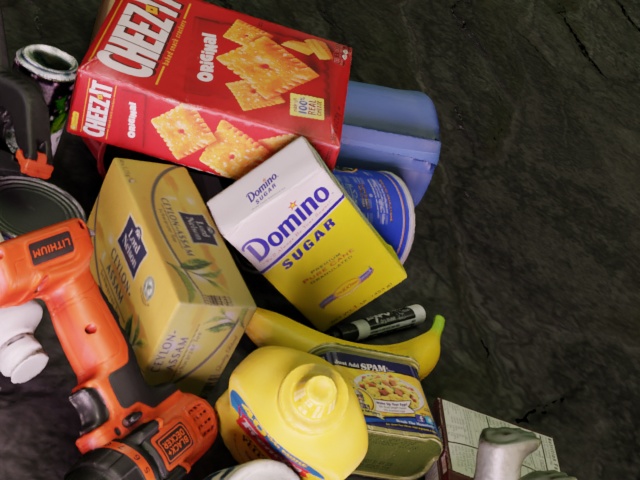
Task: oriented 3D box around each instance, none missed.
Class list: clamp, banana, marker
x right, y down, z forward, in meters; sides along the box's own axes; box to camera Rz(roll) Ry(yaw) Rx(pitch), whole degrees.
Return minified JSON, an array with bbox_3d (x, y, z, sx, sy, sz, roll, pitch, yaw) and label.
[{"bbox_3d":[-0.258,-0.116,0.847,0.172,0.120,0.039,38,18,28],"label":"clamp"},{"bbox_3d":[0.025,0.092,0.883,0.197,0.037,0.070,6,44,-28],"label":"banana"},{"bbox_3d":[0.050,0.076,0.948,0.120,0.020,0.020,-10,48,-46],"label":"marker"}]

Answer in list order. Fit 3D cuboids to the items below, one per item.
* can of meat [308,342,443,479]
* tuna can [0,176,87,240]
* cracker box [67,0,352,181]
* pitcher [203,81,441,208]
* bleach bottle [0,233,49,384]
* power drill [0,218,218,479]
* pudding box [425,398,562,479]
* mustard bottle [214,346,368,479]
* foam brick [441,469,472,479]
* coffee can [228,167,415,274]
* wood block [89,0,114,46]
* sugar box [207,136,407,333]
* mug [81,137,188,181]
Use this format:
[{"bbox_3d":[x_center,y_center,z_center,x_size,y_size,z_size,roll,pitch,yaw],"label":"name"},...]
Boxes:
[{"bbox_3d":[0.037,0.133,0.817,0.102,0.058,0.084,13,36,-25],"label":"can of meat"},{"bbox_3d":[-0.230,-0.012,0.838,0.086,0.034,0.086,21,31,-13],"label":"tuna can"},{"bbox_3d":[-0.084,-0.130,0.900,0.213,0.072,0.164,17,39,-6],"label":"cracker box"},{"bbox_3d":[-0.008,-0.105,1.059,0.242,0.149,0.145,8,49,-25],"label":"pitcher"},{"bbox_3d":[-0.269,0.002,0.760,0.251,0.068,0.102,45,35,22],"label":"bleach bottle"},{"bbox_3d":[-0.154,0.088,0.659,0.187,0.057,0.184,61,23,-1],"label":"power drill"},{"bbox_3d":[0.138,0.181,0.843,0.113,0.039,0.090,22,30,-14],"label":"pudding box"},{"bbox_3d":[-0.016,0.114,0.675,0.096,0.192,0.058,45,68,6],"label":"mustard bottle"},{"bbox_3d":[0.115,0.212,0.765,0.078,0.051,0.053,23,31,-9],"label":"foam brick"},{"bbox_3d":[0.001,-0.018,0.965,0.140,0.103,0.103,4,39,-35],"label":"coffee can"},{"bbox_3d":[-0.189,-0.216,1.121,0.090,0.090,0.206,18,31,-17],"label":"wood block"},{"bbox_3d":[-0.006,0.001,0.860,0.176,0.093,0.048,47,11,-52],"label":"sugar box"},{"bbox_3d":[-0.165,-0.097,0.974,0.117,0.093,0.082,26,18,-48],"label":"mug"}]
